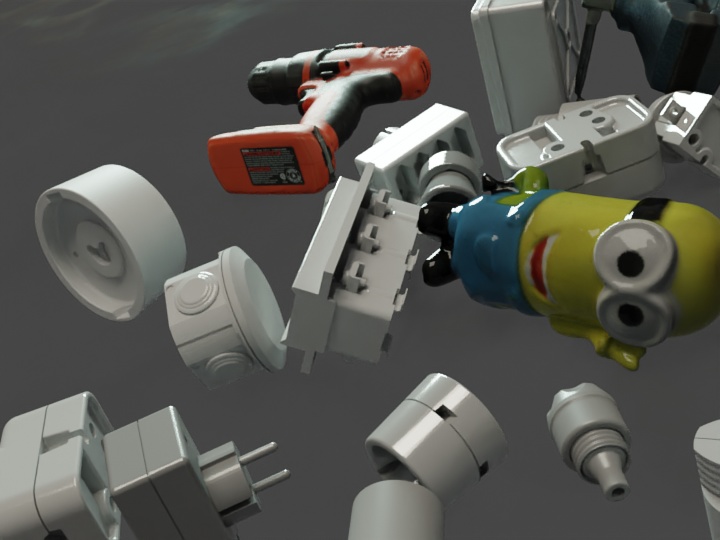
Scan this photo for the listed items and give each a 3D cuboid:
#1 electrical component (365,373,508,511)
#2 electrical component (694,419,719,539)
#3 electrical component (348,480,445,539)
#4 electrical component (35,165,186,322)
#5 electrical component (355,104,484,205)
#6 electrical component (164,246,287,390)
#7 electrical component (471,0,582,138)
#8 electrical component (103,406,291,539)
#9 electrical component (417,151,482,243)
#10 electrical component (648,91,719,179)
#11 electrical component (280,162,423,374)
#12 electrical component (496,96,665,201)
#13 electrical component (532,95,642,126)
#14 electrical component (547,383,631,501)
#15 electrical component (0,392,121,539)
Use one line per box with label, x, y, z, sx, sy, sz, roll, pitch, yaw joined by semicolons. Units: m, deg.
electrical component;0.036;0.086;0.523;0.047;0.055;0.055;-39;35;-22
electrical component;0.157;0.089;0.419;0.043;0.081;0.043;-15;31;9
electrical component;0.014;0.135;0.466;0.043;0.043;0.081;-12;32;14
electrical component;-0.174;-0.024;0.775;0.108;0.108;0.060;7;34;38
electrical component;0.034;-0.085;0.803;0.083;0.047;0.076;-36;34;-19
electrical component;-0.080;0.030;0.657;0.051;0.080;0.080;-22;30;8
electrical component;0.132;-0.173;0.824;0.056;0.108;0.108;-3;35;23
electrical component;-0.072;0.108;0.523;0.076;0.083;0.047;-24;31;-6
electrical component;0.061;-0.051;0.733;0.045;0.045;0.055;-13;31;13
electrical component;0.215;-0.089;0.695;0.048;0.066;0.055;-57;24;5
electrical component;0.000;0.000;0.663;0.063;0.078;0.121;16;38;3
electrical component;0.143;-0.064;0.691;0.095;0.059;0.053;-21;30;-1
electrical component;0.154;-0.096;0.750;0.081;0.043;0.043;-3;35;27
electrical component;0.111;0.083;0.502;0.035;0.035;0.061;-19;33;3
electrical component;-0.170;0.118;0.593;0.059;0.053;0.095;-20;31;1
